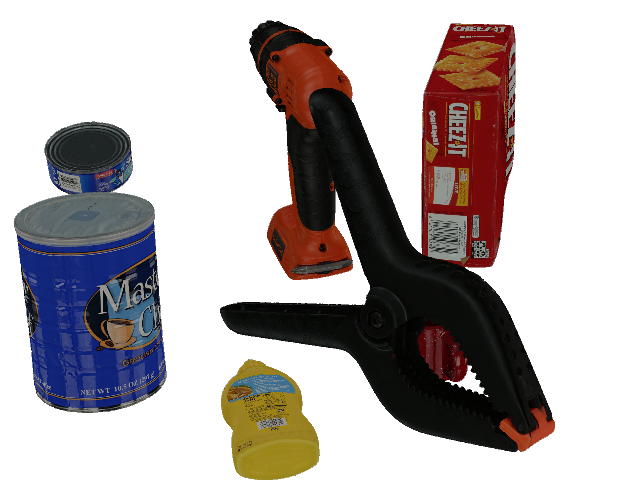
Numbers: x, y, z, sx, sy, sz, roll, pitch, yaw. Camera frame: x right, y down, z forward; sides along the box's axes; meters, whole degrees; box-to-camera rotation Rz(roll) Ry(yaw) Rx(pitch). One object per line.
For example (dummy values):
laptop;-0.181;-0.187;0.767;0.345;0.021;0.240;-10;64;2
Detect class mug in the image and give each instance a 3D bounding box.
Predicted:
mug;0.117;0.096;1.075;0.093;0.081;0.117;-18;38;-16

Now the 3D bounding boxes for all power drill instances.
power drill;-0.019;-0.076;0.870;0.057;0.188;0.184;-10;26;-11

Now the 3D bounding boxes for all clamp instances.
clamp;0.039;0.028;0.564;0.210;0.165;0.036;34;31;30

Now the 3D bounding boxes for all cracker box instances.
cracker box;0.141;-0.094;0.989;0.072;0.164;0.213;4;27;13

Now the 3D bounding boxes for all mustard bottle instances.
mustard bottle;-0.067;0.199;1.254;0.096;0.058;0.192;-8;29;-10

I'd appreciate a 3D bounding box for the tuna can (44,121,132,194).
tuna can;-0.233;-0.082;1.079;0.086;0.034;0.086;1;41;-1

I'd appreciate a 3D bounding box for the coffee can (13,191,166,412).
coffee can;-0.173;0.045;0.814;0.103;0.140;0.103;-1;21;0
